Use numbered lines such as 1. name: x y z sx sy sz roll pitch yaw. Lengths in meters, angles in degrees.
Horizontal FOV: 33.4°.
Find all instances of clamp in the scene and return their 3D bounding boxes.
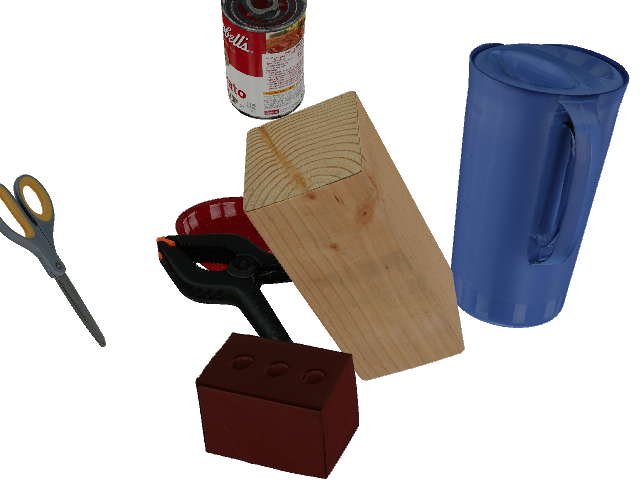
1. clamp: -0.073 0.042 1.029 0.210 0.036 0.164 13 39 17

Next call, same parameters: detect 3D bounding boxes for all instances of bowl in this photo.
1. bowl: -0.098 0.002 1.316 0.162 0.055 0.162 2 26 -1

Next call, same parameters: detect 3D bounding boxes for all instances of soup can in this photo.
1. soup can: -0.045 -0.158 0.877 0.068 0.068 0.102 0 -37 -1

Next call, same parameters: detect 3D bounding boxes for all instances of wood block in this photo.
1. wood block: 0.029 0.004 0.803 0.090 0.091 0.206 -19 -48 17

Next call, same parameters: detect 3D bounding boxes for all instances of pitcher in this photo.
1. pitcher: 0.184 -0.042 0.939 0.145 0.243 0.149 21 33 27

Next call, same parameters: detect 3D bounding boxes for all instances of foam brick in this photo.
1. foam brick: -0.023 0.093 0.605 0.078 0.051 0.053 8 31 19

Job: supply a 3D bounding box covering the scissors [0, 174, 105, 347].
1. scissors: -0.275 0.012 1.114 0.016 0.201 0.096 -26 25 27
